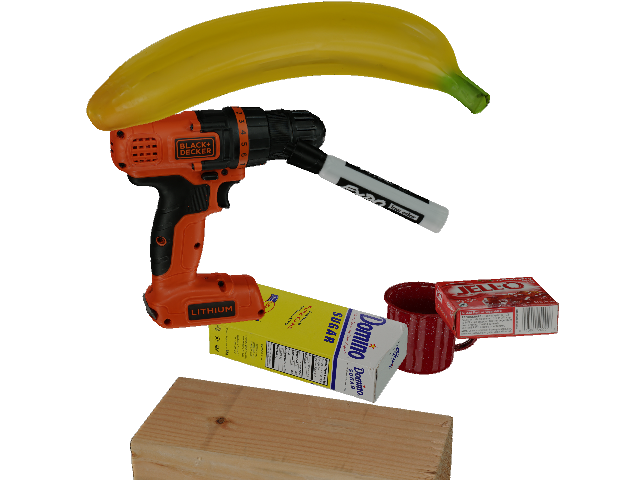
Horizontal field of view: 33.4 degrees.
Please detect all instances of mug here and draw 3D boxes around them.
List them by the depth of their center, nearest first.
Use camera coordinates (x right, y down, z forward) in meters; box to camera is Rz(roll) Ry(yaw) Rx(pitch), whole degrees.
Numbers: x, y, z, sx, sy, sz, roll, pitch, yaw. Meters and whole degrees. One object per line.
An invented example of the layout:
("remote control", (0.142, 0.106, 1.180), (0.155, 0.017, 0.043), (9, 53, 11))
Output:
("mug", (0.130, 0.104, 1.253), (0.117, 0.081, 0.093), (0, 22, -7))

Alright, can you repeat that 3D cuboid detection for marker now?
("marker", (0.030, -0.038, 0.726), (0.121, 0.020, 0.020), (25, -4, -9))

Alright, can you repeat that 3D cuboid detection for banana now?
("banana", (-0.017, -0.090, 0.532), (0.197, 0.037, 0.069), (-5, 44, -8))

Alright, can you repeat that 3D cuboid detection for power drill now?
("power drill", (-0.086, -0.023, 0.922), (0.184, 0.188, 0.057), (-5, 19, -15))

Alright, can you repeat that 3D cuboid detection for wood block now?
("wood block", (-0.017, 0.167, 0.747), (0.206, 0.090, 0.090), (6, 26, 15))

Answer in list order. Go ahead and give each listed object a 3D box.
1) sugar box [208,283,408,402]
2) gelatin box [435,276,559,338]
("sugar box", (-0.011, 0.095, 1.040), (0.176, 0.048, 0.093), (11, 28, 20))
("gelatin box", (0.147, 0.055, 0.900), (0.089, 0.030, 0.073), (-2, 16, -6))
